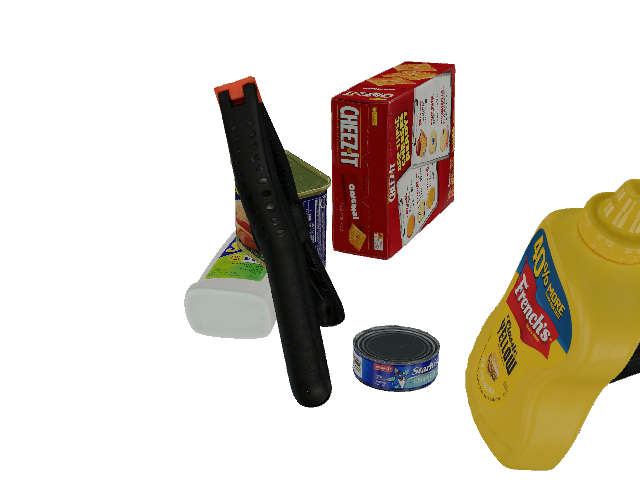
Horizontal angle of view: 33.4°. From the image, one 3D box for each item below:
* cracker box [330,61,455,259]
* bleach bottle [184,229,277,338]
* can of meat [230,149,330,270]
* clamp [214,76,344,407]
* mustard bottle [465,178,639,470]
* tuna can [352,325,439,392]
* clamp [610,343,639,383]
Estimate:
[{"bbox_3d":[0.081,-0.093,1.140,0.072,0.164,0.213,7,21,24],"label":"cracker box"},{"bbox_3d":[-0.072,0.014,1.253,0.103,0.068,0.250,4,33,13],"label":"bleach bottle"},{"bbox_3d":[-0.036,-0.024,0.933,0.057,0.084,0.102,-15,31,-29],"label":"can of meat"},{"bbox_3d":[-0.024,-0.007,0.727,0.036,0.210,0.164,-16,6,8],"label":"clamp"},{"bbox_3d":[0.137,0.040,0.591,0.058,0.096,0.192,6,-44,-12],"label":"mustard bottle"},{"bbox_3d":[0.074,0.117,1.055,0.086,0.034,0.086,1,20,-1],"label":"tuna can"},{"bbox_3d":[0.290,0.062,0.983,0.171,0.039,0.120,-35,40,-26],"label":"clamp"}]
